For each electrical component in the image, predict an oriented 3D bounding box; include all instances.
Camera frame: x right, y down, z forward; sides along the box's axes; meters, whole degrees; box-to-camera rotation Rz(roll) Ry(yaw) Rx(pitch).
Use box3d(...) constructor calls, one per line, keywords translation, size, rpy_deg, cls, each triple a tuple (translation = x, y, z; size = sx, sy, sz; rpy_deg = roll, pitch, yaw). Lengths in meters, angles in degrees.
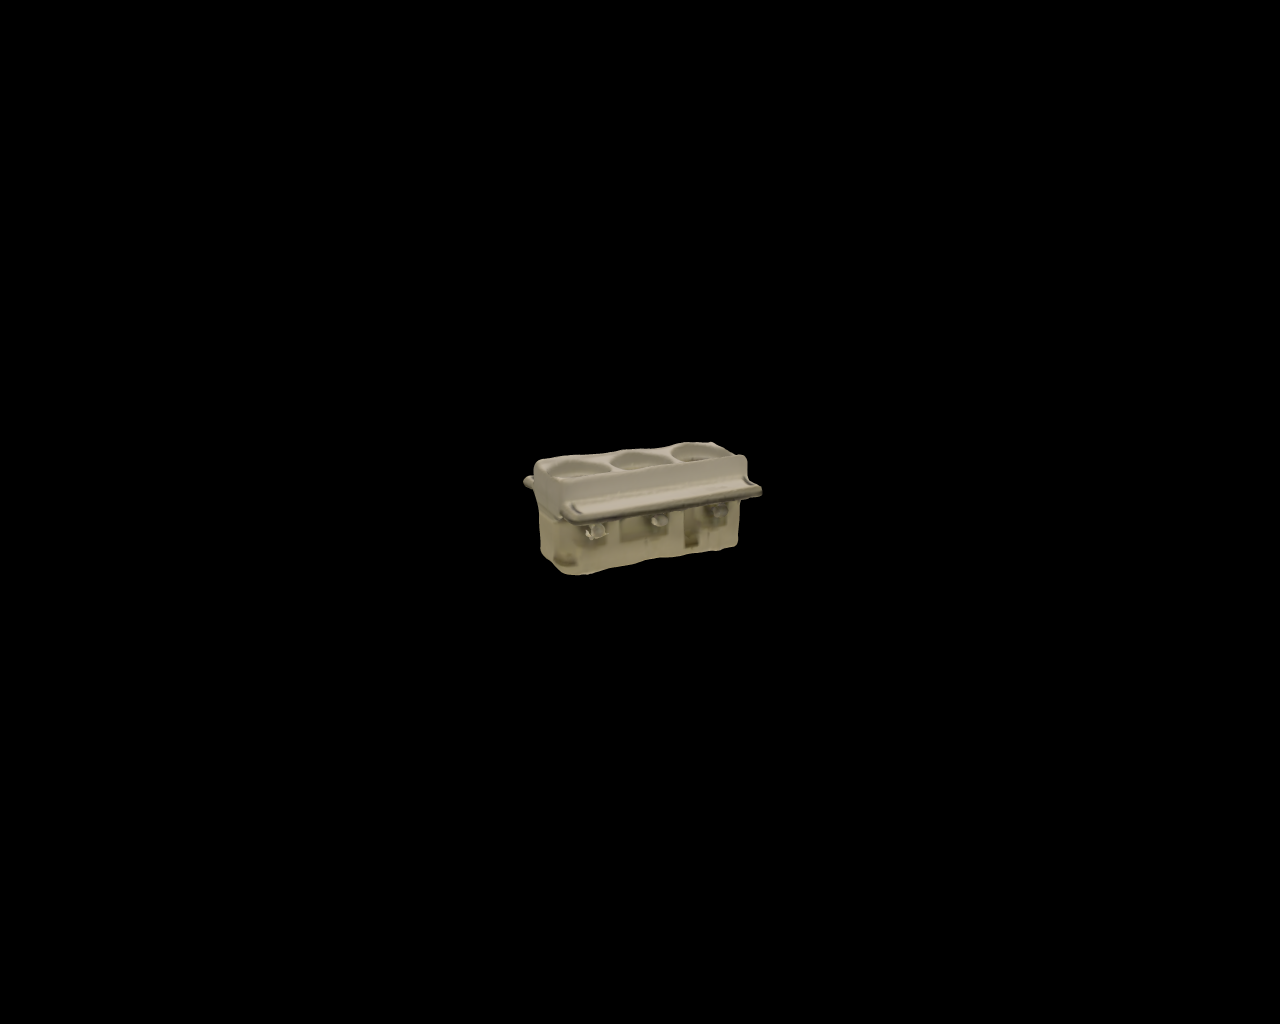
box3d(translation=(0.001, -0.003, 0.650), size=(0.121, 0.063, 0.079), rpy_deg=(-8, 20, -24), cls="electrical component")
